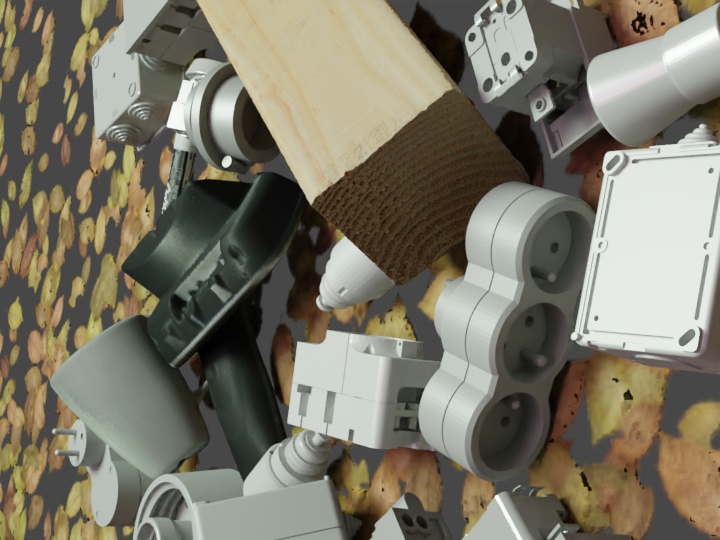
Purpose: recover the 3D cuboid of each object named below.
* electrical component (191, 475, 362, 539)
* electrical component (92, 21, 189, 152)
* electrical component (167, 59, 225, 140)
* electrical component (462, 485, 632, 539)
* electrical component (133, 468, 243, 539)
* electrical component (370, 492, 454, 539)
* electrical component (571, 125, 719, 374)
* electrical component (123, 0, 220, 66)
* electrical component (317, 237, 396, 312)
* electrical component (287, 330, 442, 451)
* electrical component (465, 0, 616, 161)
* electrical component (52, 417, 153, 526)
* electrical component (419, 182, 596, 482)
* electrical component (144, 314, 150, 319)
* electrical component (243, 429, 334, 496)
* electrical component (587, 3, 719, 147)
[{"bbox_3d":[-0.043,0.162,0.610,0.061,0.096,0.061,97,160,-56],"label":"electrical component"},{"bbox_3d":[-0.190,-0.162,0.923,0.100,0.048,0.099,-31,60,45],"label":"electrical component"},{"bbox_3d":[-0.110,-0.123,0.798,0.048,0.066,0.055,14,86,20],"label":"electrical component"},{"bbox_3d":[0.078,0.136,0.483,0.081,0.042,0.063,-59,39,28],"label":"electrical component"},{"bbox_3d":[-0.118,0.189,0.731,0.108,0.060,0.108,-17,68,52],"label":"electrical component"},{"bbox_3d":[0.021,0.159,0.557,0.055,0.048,0.066,-49,45,27],"label":"electrical component"},{"bbox_3d":[0.134,-0.009,0.426,0.062,0.061,0.096,2,78,53],"label":"electrical component"},{"bbox_3d":[-0.116,-0.251,0.828,0.186,0.060,0.105,-33,56,47],"label":"electrical component"},{"bbox_3d":[0.000,0.000,0.625,0.078,0.040,0.040,-44,49,41],"label":"electrical component"},{"bbox_3d":[0.005,0.064,0.595,0.089,0.050,0.055,4,86,55],"label":"electrical component"},{"bbox_3d":[0.087,-0.098,0.505,0.042,0.064,0.081,-39,52,43],"label":"electrical component"},{"bbox_3d":[-0.209,0.139,0.860,0.052,0.074,0.138,-49,46,37],"label":"electrical component"},{"bbox_3d":[0.061,0.024,0.523,0.074,0.052,0.138,25,103,54],"label":"electrical component"},{"bbox_3d":[-0.174,0.073,0.855,0.065,0.044,0.044,-58,41,36],"label":"electrical component"},{"bbox_3d":[-0.040,0.121,0.654,0.078,0.040,0.040,-53,43,33],"label":"electrical component"},{"bbox_3d":[0.135,-0.084,0.454,0.065,0.044,0.044,-25,62,44],"label":"electrical component"}]
